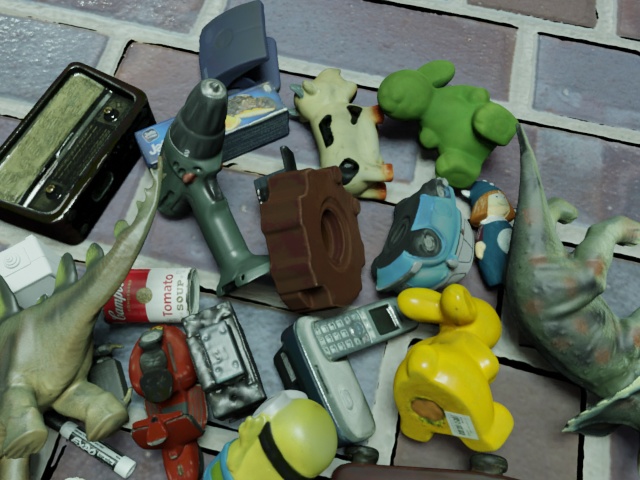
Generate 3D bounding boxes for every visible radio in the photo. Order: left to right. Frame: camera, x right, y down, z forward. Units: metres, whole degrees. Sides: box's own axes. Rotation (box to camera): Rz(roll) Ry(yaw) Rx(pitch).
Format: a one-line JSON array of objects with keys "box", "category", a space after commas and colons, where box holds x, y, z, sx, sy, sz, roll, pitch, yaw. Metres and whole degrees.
[{"box": [-0.327, -0.115, 0.712, 0.131, 0.073, 0.229, 23, 69, 8], "category": "radio"}]

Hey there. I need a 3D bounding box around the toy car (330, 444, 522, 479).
[{"box": [0.110, 0.268, 0.564, 0.202, 0.053, 0.089, -2, 52, 12], "category": "toy car"}]

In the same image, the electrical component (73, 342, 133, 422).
[{"box": [-0.252, 0.164, 0.614, 0.078, 0.045, 0.102, -14, 69, -9], "category": "electrical component"}]

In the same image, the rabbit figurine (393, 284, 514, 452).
[{"box": [0.147, 0.122, 0.607, 0.173, 0.122, 0.162, -43, 110, -40], "category": "rabbit figurine"}]

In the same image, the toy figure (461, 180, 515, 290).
[{"box": [0.229, -0.013, 0.700, 0.058, 0.064, 0.154, -21, 63, 36], "category": "toy figure"}]

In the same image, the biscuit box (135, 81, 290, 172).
[{"box": [-0.145, -0.146, 0.738, 0.203, 0.062, 0.059, -25, 69, -12], "category": "biscuit box"}]

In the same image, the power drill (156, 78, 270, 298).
[{"box": [-0.120, -0.043, 0.623, 0.086, 0.232, 0.207, -34, 91, -36], "category": "power drill"}]

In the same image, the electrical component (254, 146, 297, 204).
[{"box": [-0.048, -0.060, 0.693, 0.048, 0.074, 0.119, -20, 72, 15], "category": "electrical component"}]

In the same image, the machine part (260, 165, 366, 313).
[{"box": [-0.001, -0.002, 0.620, 0.056, 0.179, 0.179, -10, 65, 26], "category": "machine part"}]

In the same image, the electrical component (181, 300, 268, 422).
[{"box": [-0.101, 0.134, 0.584, 0.058, 0.134, 0.115, -23, 72, -10], "category": "electrical component"}]

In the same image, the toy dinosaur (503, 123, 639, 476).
[{"box": [0.285, 0.075, 0.603, 0.192, 0.131, 0.405, -35, 82, -21], "category": "toy dinosaur"}]

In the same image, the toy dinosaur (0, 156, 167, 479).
[{"box": [-0.286, 0.123, 0.538, 0.471, 0.105, 0.199, -43, 60, 10], "category": "toy dinosaur"}]

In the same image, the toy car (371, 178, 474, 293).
[{"box": [0.139, 0.007, 0.672, 0.103, 0.109, 0.162, 32, 56, -13], "category": "toy car"}]

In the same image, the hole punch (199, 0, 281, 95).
[{"box": [-0.121, -0.273, 0.781, 0.116, 0.092, 0.142, -8, 71, -1], "category": "hole punch"}]

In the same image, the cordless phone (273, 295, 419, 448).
[{"box": [0.052, 0.144, 0.623, 0.184, 0.088, 0.146, -15, 68, -28], "category": "cordless phone"}]

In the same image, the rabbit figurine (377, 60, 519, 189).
[{"box": [0.158, -0.179, 0.714, 0.170, 0.121, 0.159, 27, 42, -14], "category": "rabbit figurine"}]

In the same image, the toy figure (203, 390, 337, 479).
[{"box": [-0.056, 0.227, 0.539, 0.089, 0.082, 0.180, 39, 106, 6], "category": "toy figure"}]

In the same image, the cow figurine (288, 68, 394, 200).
[{"box": [0.024, -0.148, 0.737, 0.127, 0.085, 0.195, -3, 68, -10], "category": "cow figurine"}]

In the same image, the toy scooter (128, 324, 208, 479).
[{"box": [-0.164, 0.168, 0.568, 0.075, 0.135, 0.184, -15, 67, -6], "category": "toy scooter"}]
